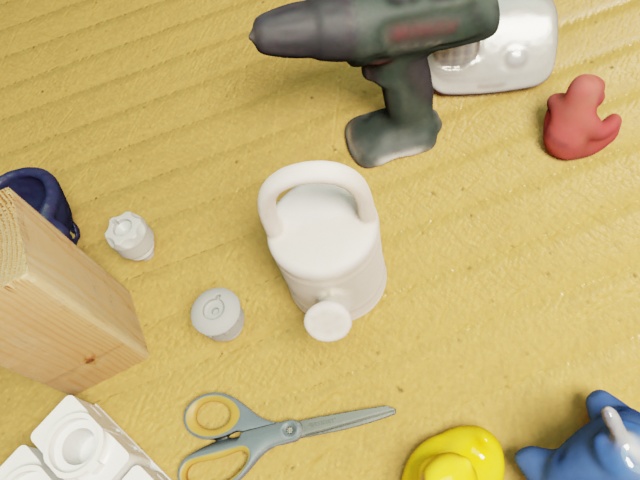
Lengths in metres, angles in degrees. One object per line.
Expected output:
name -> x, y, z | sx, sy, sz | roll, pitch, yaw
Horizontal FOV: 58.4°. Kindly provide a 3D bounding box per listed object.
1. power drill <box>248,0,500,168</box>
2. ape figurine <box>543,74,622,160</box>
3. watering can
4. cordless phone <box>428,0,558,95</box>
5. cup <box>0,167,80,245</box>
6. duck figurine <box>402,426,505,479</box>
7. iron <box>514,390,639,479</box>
power drill -> 0.061, -0.168, 0.577 | 0.229, 0.209, 0.075 | -18, 60, 0
ape figurine -> 0.268, -0.132, 0.590 | 0.076, 0.092, 0.077 | -35, 62, -10
watering can -> 0.007, 0.001, 0.504 | 0.101, 0.194, 0.172 | -26, 61, -4
cordless phone -> 0.184, -0.248, 0.613 | 0.147, 0.185, 0.094 | -5, 61, 7
cup -> -0.295, -0.013, 0.620 | 0.117, 0.095, 0.092 | 27, 69, 22
duck figurine -> 0.104, 0.189, 0.448 | 0.077, 0.086, 0.105 | 39, 74, 25
iron -> 0.257, 0.218, 0.374 | 0.119, 0.142, 0.257 | -35, 62, -9
